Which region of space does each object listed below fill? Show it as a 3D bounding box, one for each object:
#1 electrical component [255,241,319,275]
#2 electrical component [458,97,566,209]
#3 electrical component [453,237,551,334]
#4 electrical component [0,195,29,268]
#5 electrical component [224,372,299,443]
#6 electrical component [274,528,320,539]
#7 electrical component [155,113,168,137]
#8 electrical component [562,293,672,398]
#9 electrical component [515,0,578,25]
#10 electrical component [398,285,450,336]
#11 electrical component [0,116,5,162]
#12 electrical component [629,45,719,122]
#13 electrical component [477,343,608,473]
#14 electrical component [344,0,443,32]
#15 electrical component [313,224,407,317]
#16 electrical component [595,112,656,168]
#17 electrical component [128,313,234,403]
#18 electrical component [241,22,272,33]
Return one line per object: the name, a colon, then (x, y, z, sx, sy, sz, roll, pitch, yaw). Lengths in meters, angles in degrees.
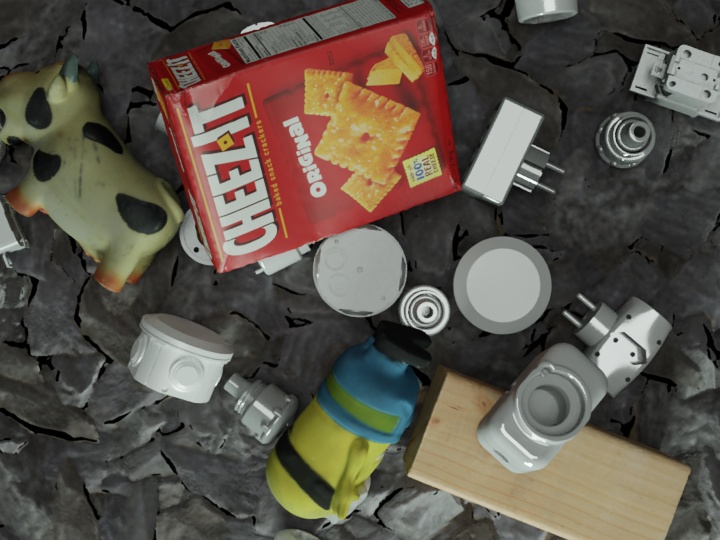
electrical component: (-0.059, -0.027, 0.908, 0.078, 0.040, 0.040, -26, 90, 0)
electrical component: (0.135, -0.089, 0.904, 0.076, 0.047, 0.083, 26, 90, 0)
electrical component: (0.117, 0.013, 0.902, 0.080, 0.051, 0.080, 0, 90, 0)
electrical component: (-0.319, -0.030, 0.908, 0.064, 0.042, 0.081, -23, 90, -4)
electrical component: (-0.086, 0.112, 0.906, 0.062, 0.048, 0.048, 38, 90, 7)
electrical component: (-0.057, 0.253, 0.905, 0.048, 0.048, 0.062, 19, 96, 0)
electrical component: (-0.138, -0.129, 0.903, 0.047, 0.055, 0.055, 30, 90, -3)
electrical component: (0.207, 0.053, 0.905, 0.079, 0.043, 0.077, 40, 90, 0)
electrical component: (0.155, -0.235, 0.903, 0.055, 0.055, 0.047, -7, 93, 0)
electrical component: (0.054, 0.034, 0.896, 0.043, 0.062, 0.043, 0, 90, 0)
electrical component: (-0.330, -0.120, 0.891, 0.051, 0.080, 0.080, -9, 90, -5)
electrical component: (0.273, -0.158, 0.897, 0.081, 0.064, 0.042, 18, 89, 1)
electrical component: (0.138, 0.103, 0.807, 0.054, 0.059, 0.095, 42, 76, 5)
electrical component: (0.027, -0.217, 0.891, 0.051, 0.080, 0.080, -42, 90, 5)
electrical component: (0.000, 0.000, 0.902, 0.080, 0.051, 0.080, 0, 90, 0)
electrical component: (0.226, -0.111, 0.897, 0.048, 0.062, 0.048, 0, 90, 0)
electrical component: (-0.149, 0.071, 0.889, 0.080, 0.080, 0.051, 23, 95, 0)
electrical component: (-0.075, -0.166, 0.904, 0.080, 0.051, 0.080, 0, 90, 0)
